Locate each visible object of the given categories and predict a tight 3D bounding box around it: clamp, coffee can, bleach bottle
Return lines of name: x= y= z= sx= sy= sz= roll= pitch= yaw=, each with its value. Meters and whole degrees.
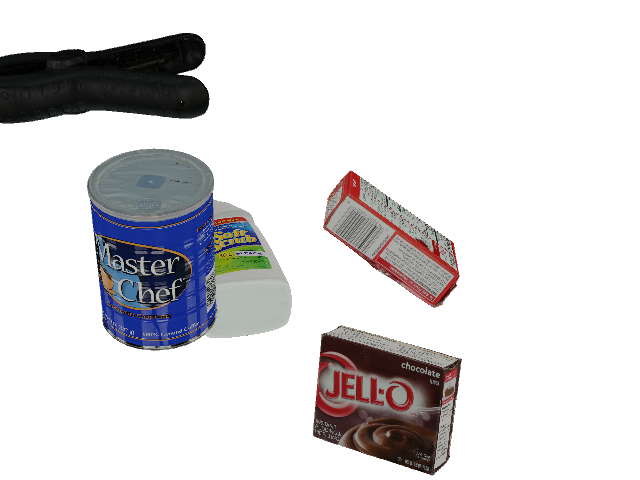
clamp: x=-0.148 y=-0.103 z=0.669 sx=0.171 sy=0.039 sz=0.120 roll=0 pitch=20 yaw=2
coffee can: x=-0.140 y=0.007 z=0.909 sx=0.103 sy=0.140 sz=0.103 roll=1 pitch=35 yaw=-1
bleach bottle: x=-0.108 y=0.017 z=1.197 sx=0.102 sy=0.068 sz=0.251 roll=-6 pitch=27 yaw=-15

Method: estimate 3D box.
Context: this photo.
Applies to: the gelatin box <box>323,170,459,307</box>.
gelatin box: x=0.045 y=-0.002 z=0.680 sx=0.089 sy=0.030 sz=0.073 roll=36 pitch=14 yaw=-7

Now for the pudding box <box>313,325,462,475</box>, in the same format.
pudding box: x=0.052 y=0.125 z=0.852 sx=0.114 sy=0.090 sz=0.039 roll=12 pitch=17 yaw=27
